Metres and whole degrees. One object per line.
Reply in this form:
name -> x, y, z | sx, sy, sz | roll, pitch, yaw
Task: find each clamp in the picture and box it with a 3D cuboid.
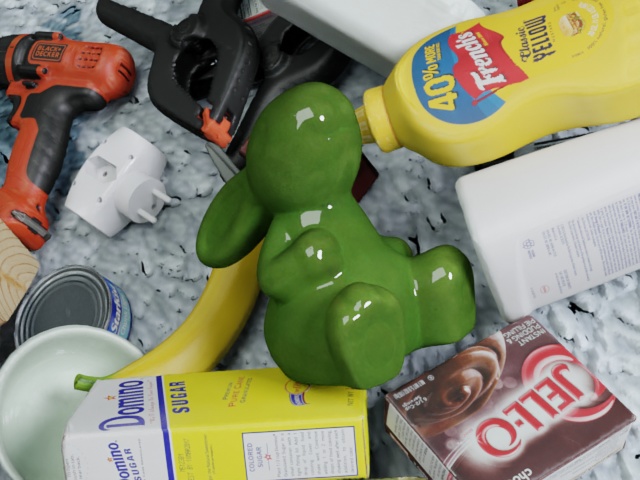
clamp -> -0.040, -0.133, 0.822 | 0.171, 0.039, 0.120 | -44, 59, -1
clamp -> -0.104, -0.153, 0.826 | 0.165, 0.036, 0.210 | -22, 55, 21

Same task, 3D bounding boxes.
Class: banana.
banana -> -0.081, 0.044, 0.737 | 0.197, 0.069, 0.037 | -53, 15, -25

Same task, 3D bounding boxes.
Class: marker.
marker -> 0.160, -0.058, 0.696 | 0.121, 0.020, 0.020 | -9, 63, 22

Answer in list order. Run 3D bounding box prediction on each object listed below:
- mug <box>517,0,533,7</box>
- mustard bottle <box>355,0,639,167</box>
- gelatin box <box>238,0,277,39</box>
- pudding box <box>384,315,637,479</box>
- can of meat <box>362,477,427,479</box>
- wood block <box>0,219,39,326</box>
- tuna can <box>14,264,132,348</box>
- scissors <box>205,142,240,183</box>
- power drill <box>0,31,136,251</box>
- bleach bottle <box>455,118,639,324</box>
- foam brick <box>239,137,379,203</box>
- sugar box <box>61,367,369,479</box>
mug -> 0.179, -0.169, 0.707 | 0.081, 0.093, 0.117 | -53, 25, 0
mustard bottle -> 0.103, -0.093, 0.634 | 0.192, 0.058, 0.096 | -17, 54, 17
gelatin box -> -0.038, -0.205, 0.860 | 0.089, 0.030, 0.073 | -20, 60, 15
pudding box -> 0.106, 0.103, 0.606 | 0.113, 0.039, 0.090 | -27, 51, -21
can of meat -> 0.025, 0.187, 0.621 | 0.102, 0.057, 0.084 | -10, 64, 22
wood block -> -0.330, 0.056, 0.812 | 0.206, 0.090, 0.090 | -29, 22, 17
tuna can -> -0.184, 0.064, 0.798 | 0.086, 0.033, 0.086 | -11, 62, 21
scissors -> -0.005, 0.001, 0.727 | 0.096, 0.016, 0.202 | -23, 71, 6
power drill -> -0.260, -0.091, 0.898 | 0.185, 0.057, 0.187 | 8, 70, 29
bleach bottle -> 0.212, -0.033, 0.622 | 0.251, 0.102, 0.068 | -19, 49, 10
foam brick -> -0.008, -0.055, 0.757 | 0.078, 0.053, 0.051 | 34, 84, 35
sugar box -> -0.059, 0.112, 0.647 | 0.176, 0.093, 0.048 | -2, 103, 2
